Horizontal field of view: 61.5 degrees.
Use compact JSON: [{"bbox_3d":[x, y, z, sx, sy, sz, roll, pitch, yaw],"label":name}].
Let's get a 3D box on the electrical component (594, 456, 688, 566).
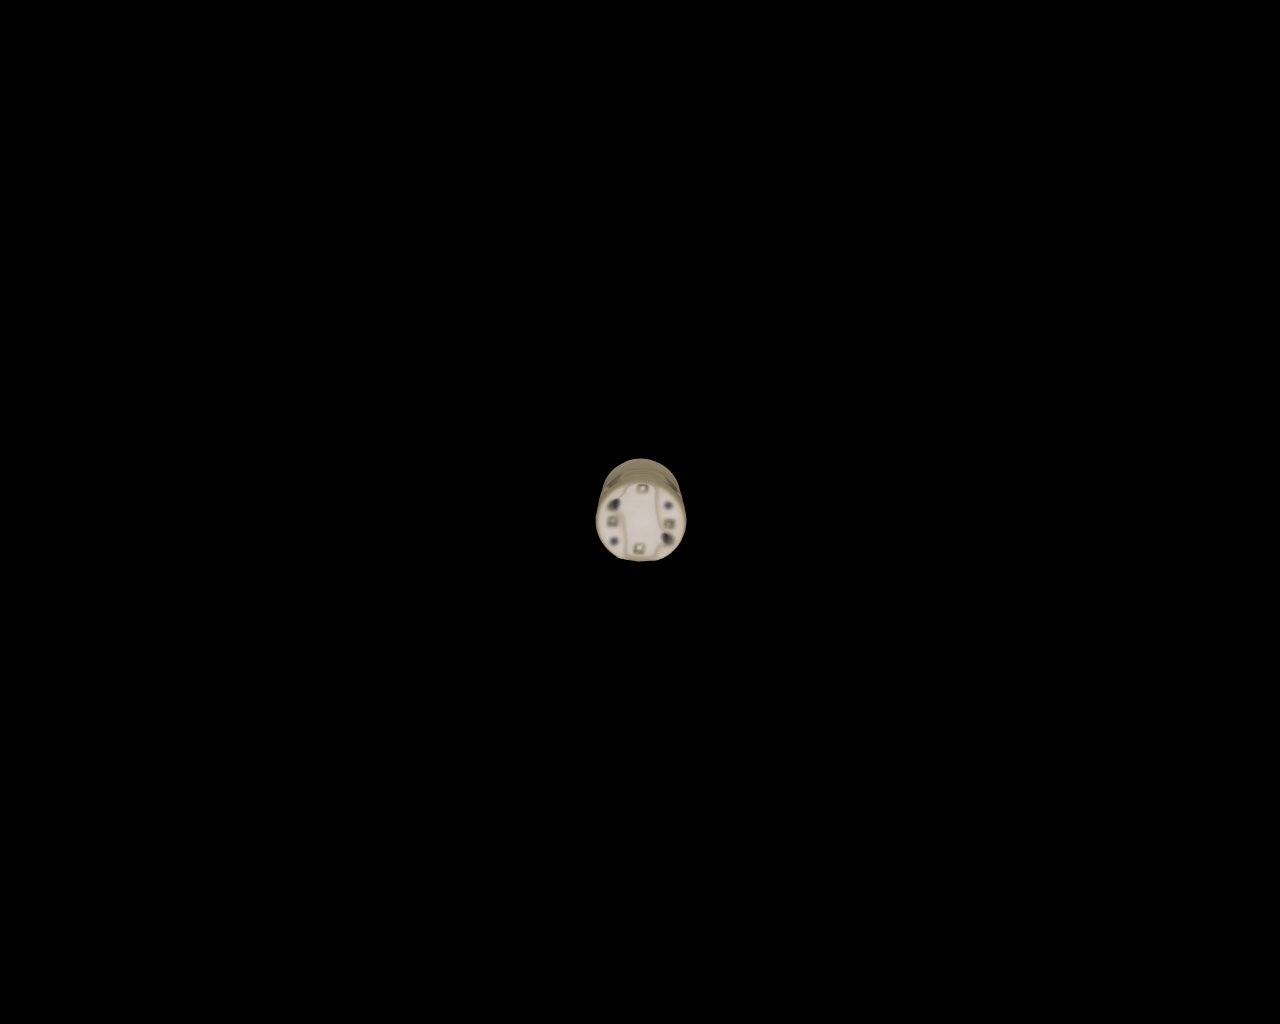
[{"bbox_3d":[0.001,-0.003,0.650,0.055,0.055,0.047,0,24,0],"label":"electrical component"}]
